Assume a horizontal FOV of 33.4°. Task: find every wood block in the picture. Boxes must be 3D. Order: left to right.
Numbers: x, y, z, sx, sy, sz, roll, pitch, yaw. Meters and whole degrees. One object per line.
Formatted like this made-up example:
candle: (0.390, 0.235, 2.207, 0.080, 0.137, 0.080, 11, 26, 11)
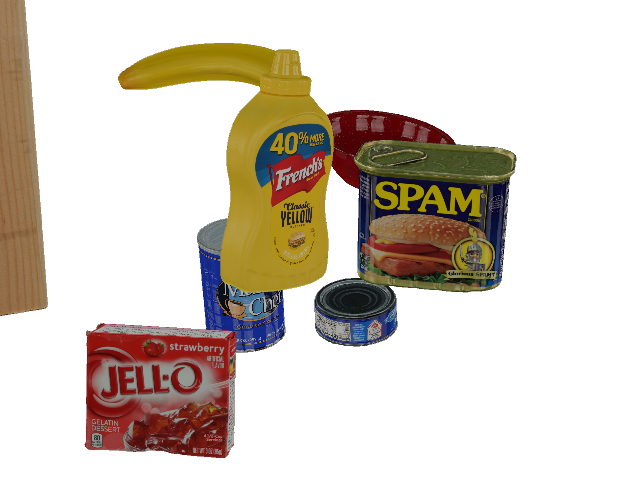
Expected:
wood block: (-0.216, -0.064, 0.612, 0.090, 0.206, 0.090, -9, 27, -24)

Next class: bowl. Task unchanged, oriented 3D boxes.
bowl: (0.070, -0.095, 1.211, 0.162, 0.055, 0.162, 7, 27, -4)

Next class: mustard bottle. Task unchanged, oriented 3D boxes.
mustard bottle: (-0.032, -0.058, 0.866, 0.096, 0.192, 0.058, -9, 20, -39)

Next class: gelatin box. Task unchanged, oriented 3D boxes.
gelatin box: (-0.096, 0.090, 0.644, 0.089, 0.073, 0.030, 3, 6, 6)

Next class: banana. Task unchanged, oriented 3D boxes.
banana: (-0.100, -0.166, 1.042, 0.198, 0.037, 0.069, 9, 45, 19)

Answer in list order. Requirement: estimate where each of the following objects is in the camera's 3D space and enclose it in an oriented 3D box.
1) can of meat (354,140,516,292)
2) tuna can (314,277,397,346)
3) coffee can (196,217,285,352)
can of meat: (0.073, -0.016, 0.699, 0.102, 0.084, 0.057, 5, 24, 11)
tuna can: (0.036, 0.072, 1.095, 0.086, 0.034, 0.086, -2, 27, 1)
coffee can: (-0.098, 0.054, 1.335, 0.103, 0.140, 0.103, -2, 25, 1)
